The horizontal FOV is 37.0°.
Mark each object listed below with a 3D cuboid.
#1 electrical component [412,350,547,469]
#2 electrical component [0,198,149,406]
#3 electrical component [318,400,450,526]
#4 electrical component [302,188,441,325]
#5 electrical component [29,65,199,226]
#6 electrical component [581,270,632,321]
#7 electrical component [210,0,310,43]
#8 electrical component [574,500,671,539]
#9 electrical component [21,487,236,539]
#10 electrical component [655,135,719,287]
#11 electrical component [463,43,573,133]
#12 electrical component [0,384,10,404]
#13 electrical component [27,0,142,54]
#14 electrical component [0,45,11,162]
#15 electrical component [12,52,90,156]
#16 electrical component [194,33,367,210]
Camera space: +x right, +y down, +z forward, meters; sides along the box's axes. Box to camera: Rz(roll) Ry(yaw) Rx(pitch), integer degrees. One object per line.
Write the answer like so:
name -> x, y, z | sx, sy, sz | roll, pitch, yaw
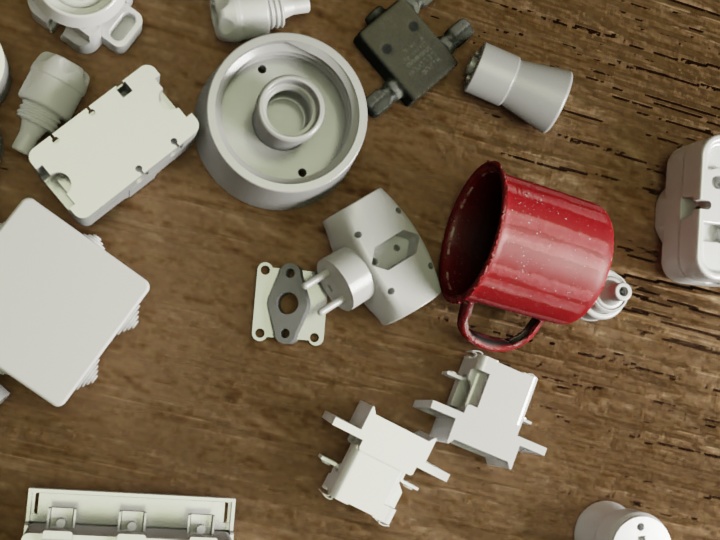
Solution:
electrical component -> 0.081, 0.089, 0.691 | 0.081, 0.042, 0.063 | 24, 80, -10
electrical component -> -0.185, 0.020, 0.635 | 0.100, 0.048, 0.099 | 37, 80, -8
electrical component -> 0.010, 0.121, 0.674 | 0.081, 0.042, 0.063 | 28, 85, -8
electrical component -> 0.000, 0.000, 0.675 | 0.079, 0.043, 0.077 | -32, 93, -25
electrical component -> -0.147, -0.073, 0.646 | 0.089, 0.056, 0.050 | -40, 95, -12
electrical component -> 0.159, 0.016, 0.703 | 0.035, 0.061, 0.035 | 1, 86, -12
electrical component -> -0.062, -0.165, 0.681 | 0.061, 0.035, 0.035 | -12, 89, -15
electrical component -> 0.170, 0.176, 0.698 | 0.045, 0.055, 0.045 | 1, 86, -12
electrical component -> -0.136, 0.172, 0.628 | 0.121, 0.063, 0.078 | 6, 85, -12
electrical component -> 0.238, -0.038, 0.724 | 0.054, 0.059, 0.095 | 6, 85, -12
electrical component -> 0.102, -0.123, 0.711 | 0.065, 0.044, 0.044 | 22, 82, -5
electrical component -> -0.248, 0.059, 0.621 | 0.081, 0.043, 0.043 | 45, 79, -6
electrical component -> -0.169, -0.169, 0.647 | 0.078, 0.057, 0.058 | 36, 80, -8
electrical component -> -0.236, -0.077, 0.618 | 0.052, 0.074, 0.138 | 6, 85, -12
electrical component -> -0.191, -0.098, 0.649 | 0.035, 0.035, 0.061 | 27, 84, -9
electrical component -> -0.047, -0.094, 0.667 | 0.108, 0.060, 0.108 | 1, 86, -12
